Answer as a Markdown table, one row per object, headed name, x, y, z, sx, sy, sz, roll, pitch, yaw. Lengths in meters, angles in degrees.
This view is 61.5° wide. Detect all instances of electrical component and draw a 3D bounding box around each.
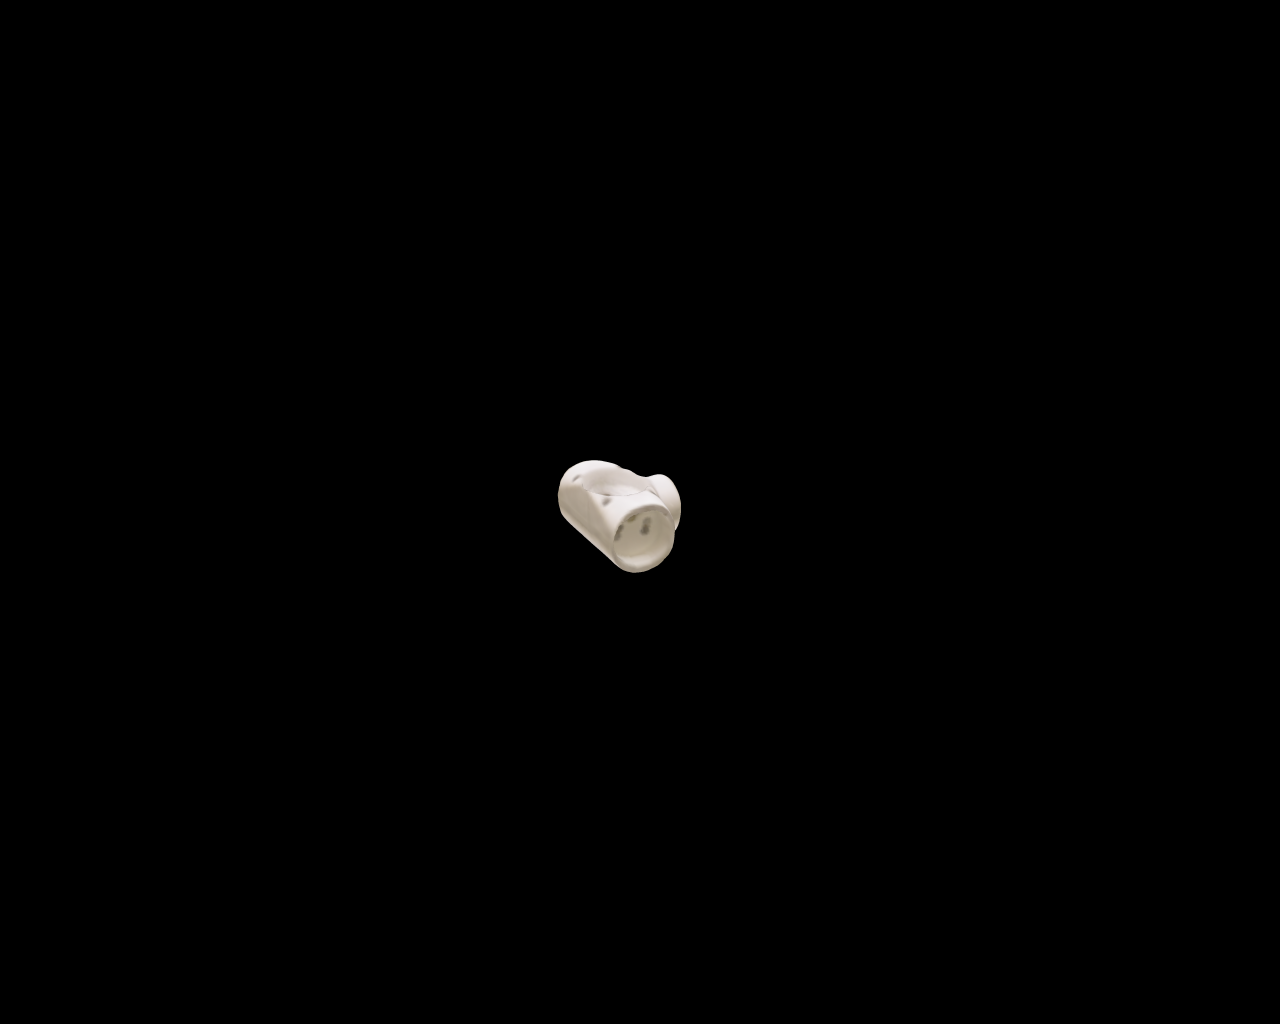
| name | x | y | z | sx | sy | sz | roll | pitch | yaw |
| --- | --- | --- | --- | --- | --- | --- | --- | --- | --- |
| electrical component | 0.001 | -0.003 | 0.650 | 0.079 | 0.044 | 0.077 | -12 | 27 | -25 |
